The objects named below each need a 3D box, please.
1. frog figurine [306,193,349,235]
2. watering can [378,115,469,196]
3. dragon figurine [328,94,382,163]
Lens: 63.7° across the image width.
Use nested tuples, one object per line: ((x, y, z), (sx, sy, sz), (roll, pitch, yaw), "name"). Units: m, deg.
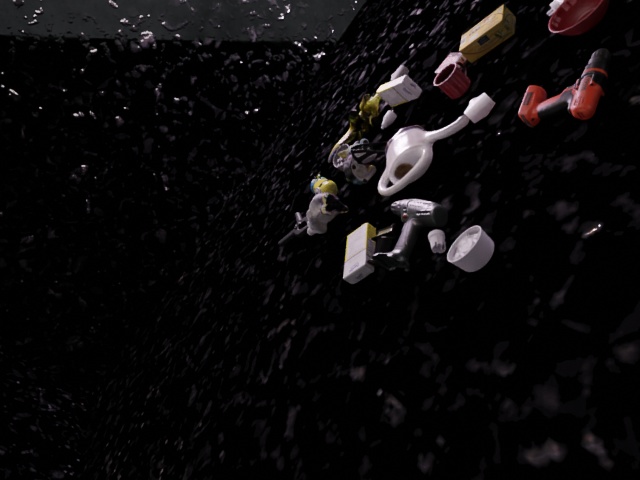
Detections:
((0.006, -0.093, 1.847), (0.139, 0.123, 0.156), (-29, -9, -42), "frog figurine")
((0.295, -0.272, 1.534), (0.342, 0.103, 0.230), (-44, 24, 27), "watering can")
((0.177, -0.503, 2.154), (0.405, 0.122, 0.247), (-45, 7, 24), "dragon figurine")
